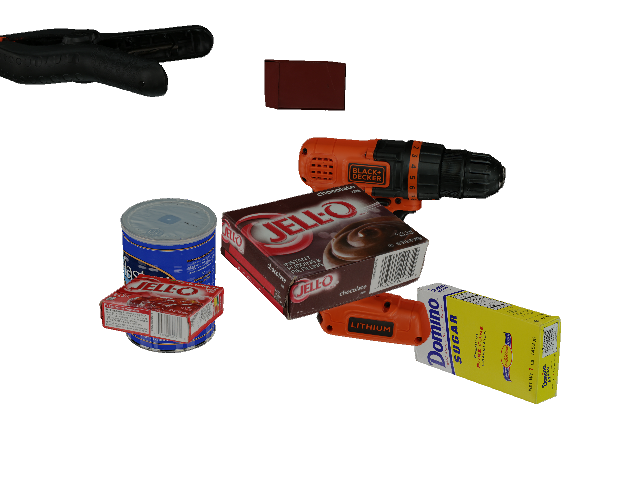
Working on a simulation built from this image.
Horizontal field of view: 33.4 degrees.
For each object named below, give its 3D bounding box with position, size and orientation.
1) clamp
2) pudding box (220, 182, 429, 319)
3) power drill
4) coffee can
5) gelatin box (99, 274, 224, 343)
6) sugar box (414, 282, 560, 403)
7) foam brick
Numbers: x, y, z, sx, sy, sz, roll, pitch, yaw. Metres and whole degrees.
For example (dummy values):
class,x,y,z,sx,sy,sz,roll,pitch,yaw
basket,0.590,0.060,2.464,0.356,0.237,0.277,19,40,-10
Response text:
class,x,y,z,sx,sy,sz,roll,pitch,yaw
clamp,-0.167,-0.141,0.801,0.172,0.039,0.120,10,22,18
pudding box,0.002,0.004,0.723,0.113,0.039,0.090,-13,37,-33
power drill,0.069,-0.001,0.973,0.184,0.188,0.057,7,19,13
coffee can,-0.166,0.038,1.176,0.103,0.140,0.103,2,27,-1
gelatin box,-0.142,0.059,0.961,0.089,0.030,0.073,9,20,19
sugar box,0.184,0.112,1.200,0.177,0.093,0.048,13,18,43
foam brick,-0.017,-0.167,1.146,0.078,0.051,0.053,-1,12,-19
